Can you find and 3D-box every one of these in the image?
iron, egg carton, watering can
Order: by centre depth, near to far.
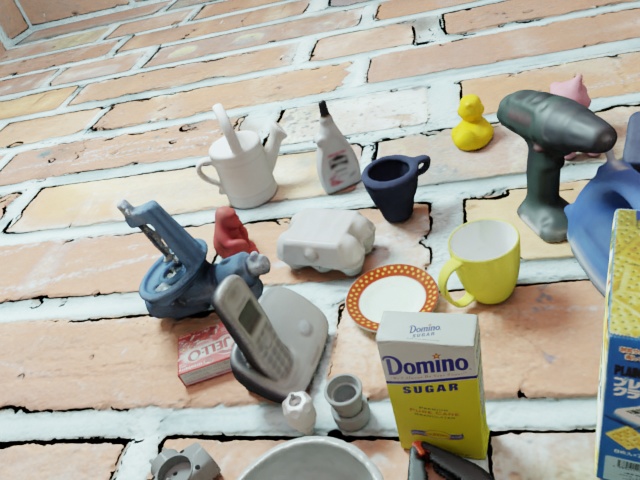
[{"bbox_3d":[0.389,-0.003,0.686,0.118,0.142,0.258,-14,37,5],"label":"iron"},{"bbox_3d":[0.008,0.003,0.890,0.150,0.069,0.107,4,42,26],"label":"egg carton"},{"bbox_3d":[-0.147,-0.167,1.064,0.173,0.194,0.100,-35,40,-21],"label":"watering can"}]

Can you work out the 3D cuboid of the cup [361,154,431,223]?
[{"bbox_3d":[0.131,-0.083,0.929,0.118,0.095,0.091,-25,38,-10],"label":"cup"}]

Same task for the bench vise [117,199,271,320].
[{"bbox_3d":[-0.182,0.018,0.822,0.207,0.220,0.121,-17,37,1],"label":"bench vise"}]

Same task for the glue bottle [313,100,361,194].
[{"bbox_3d":[0.022,-0.169,1.016,0.078,0.173,0.037,-25,38,-10],"label":"glue bottle"}]

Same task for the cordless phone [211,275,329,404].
[{"bbox_3d":[-0.063,0.095,0.706,0.094,0.185,0.148,0,40,22],"label":"cordless phone"}]

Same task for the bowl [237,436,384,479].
[{"bbox_3d":[-0.008,0.279,0.544,0.167,0.075,0.167,-11,37,9],"label":"bowl"}]

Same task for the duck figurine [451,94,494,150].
[{"bbox_3d":[0.278,-0.223,1.055,0.077,0.086,0.105,1,41,23],"label":"duck figurine"}]

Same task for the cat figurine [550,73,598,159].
[{"bbox_3d":[0.426,-0.216,0.960,0.067,0.118,0.128,-9,38,12],"label":"cat figurine"}]

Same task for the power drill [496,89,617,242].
[{"bbox_3d":[0.321,-0.106,0.787,0.075,0.209,0.229,-20,37,-4],"label":"power drill"}]

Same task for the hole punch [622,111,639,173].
[{"bbox_3d":[0.509,-0.134,0.846,0.108,0.091,0.101,7,43,29],"label":"hole punch"}]

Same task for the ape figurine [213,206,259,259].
[{"bbox_3d":[-0.148,-0.015,0.958,0.076,0.092,0.078,-6,39,15],"label":"ape figurine"}]
